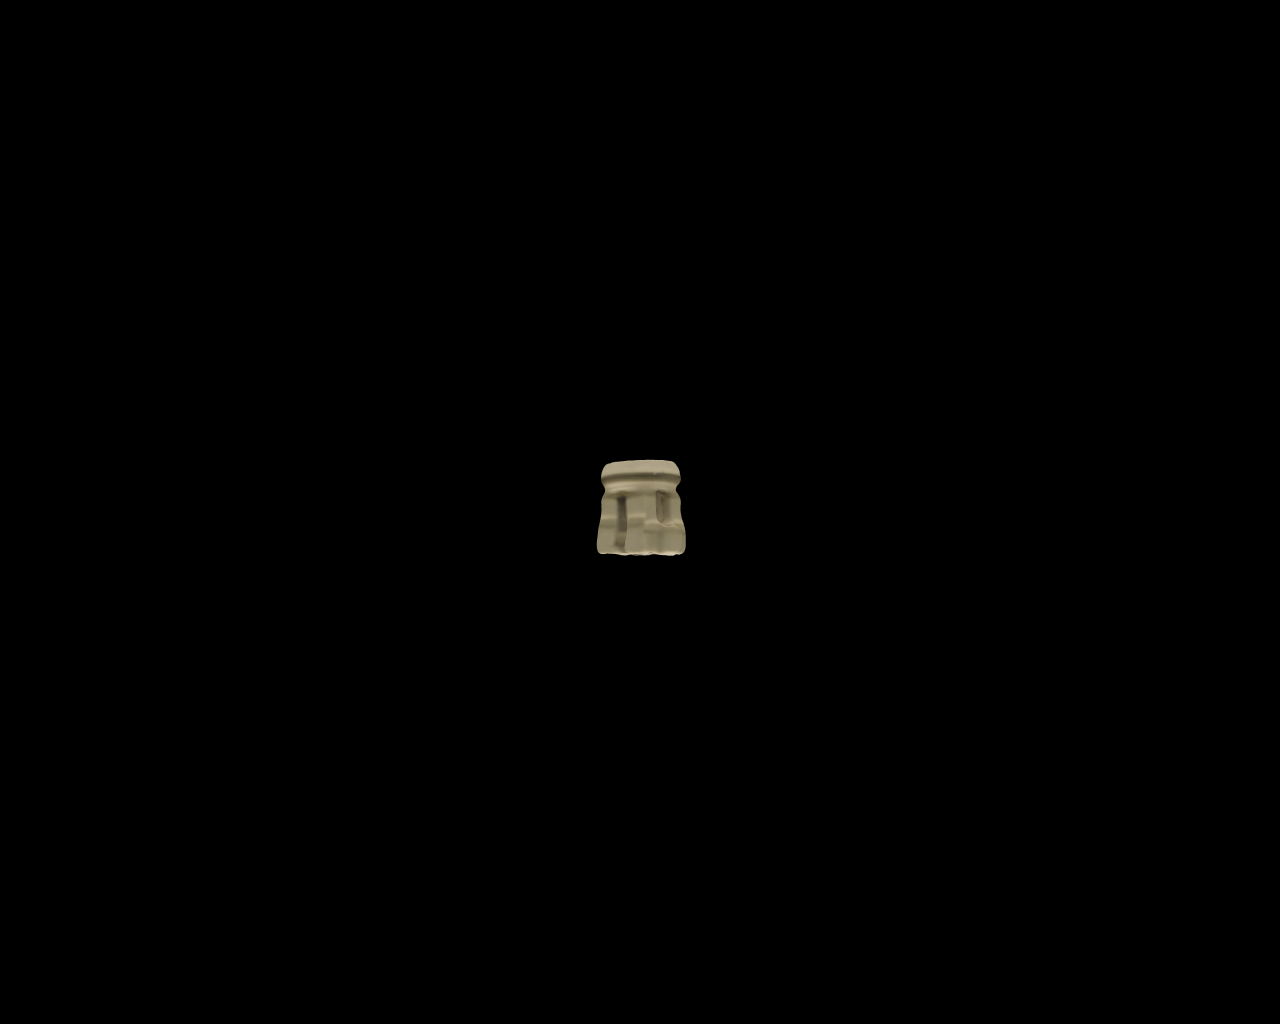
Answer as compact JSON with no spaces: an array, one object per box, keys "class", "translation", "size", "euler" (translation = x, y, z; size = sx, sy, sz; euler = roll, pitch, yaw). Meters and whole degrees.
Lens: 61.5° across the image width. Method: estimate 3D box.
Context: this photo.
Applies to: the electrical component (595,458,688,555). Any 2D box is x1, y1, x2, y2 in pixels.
[{"class":"electrical component","translation":[0.001,-0.003,0.650],"size":[0.066,0.055,0.048],"euler":[-4,-6,43]}]
